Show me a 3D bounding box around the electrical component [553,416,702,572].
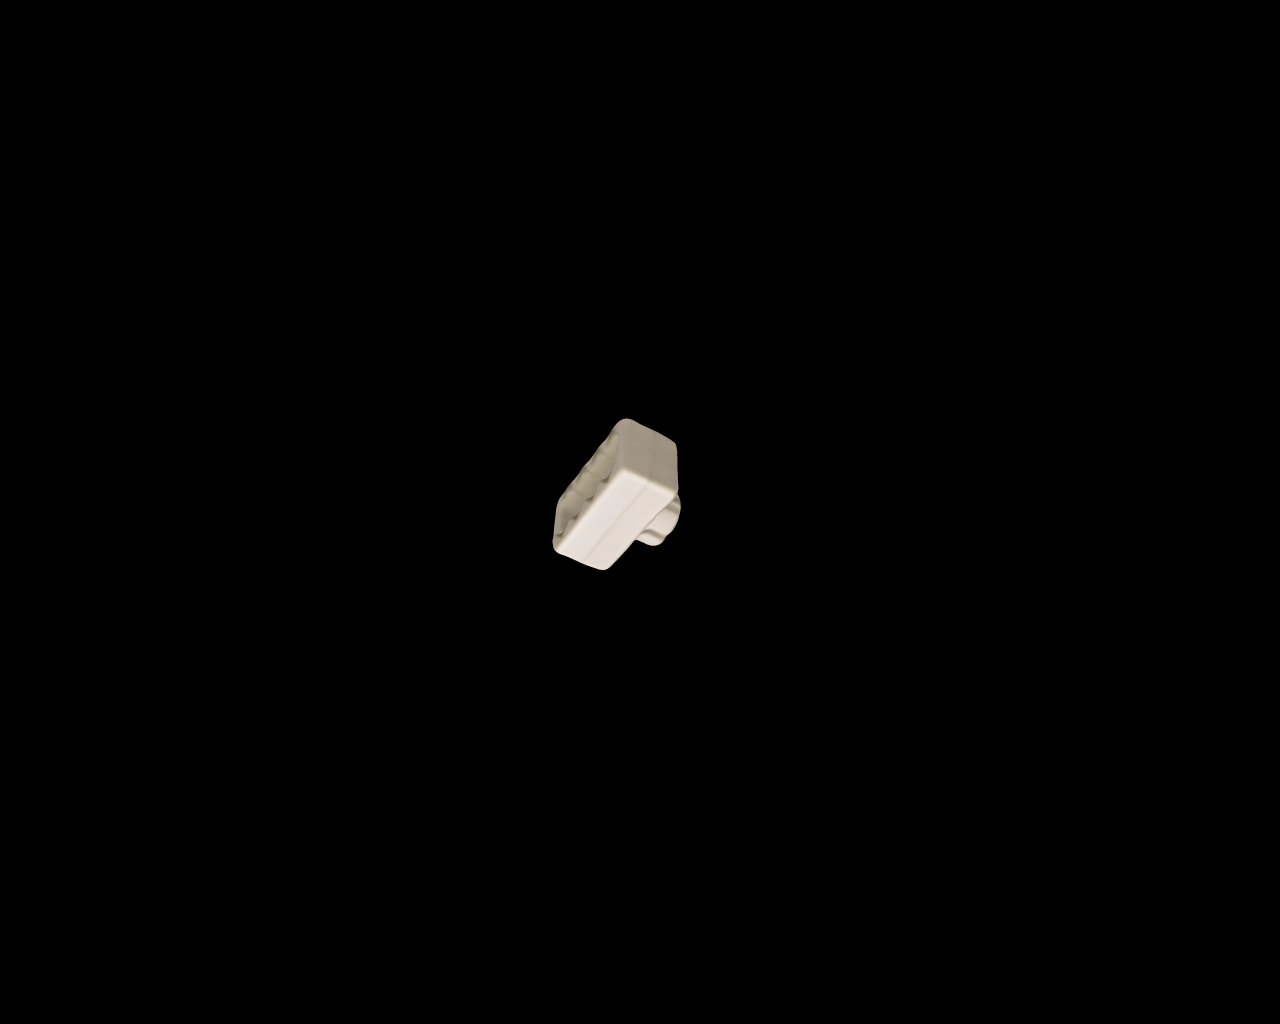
[{"bbox_3d":[0.001,-0.003,0.650,0.076,0.047,0.083,24,-50,-22],"label":"electrical component"}]
